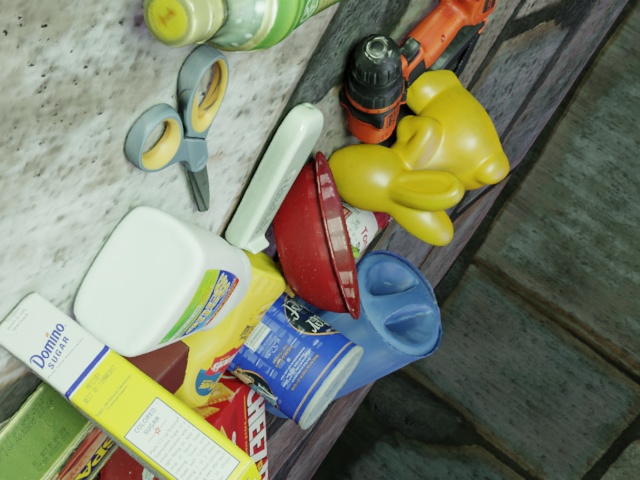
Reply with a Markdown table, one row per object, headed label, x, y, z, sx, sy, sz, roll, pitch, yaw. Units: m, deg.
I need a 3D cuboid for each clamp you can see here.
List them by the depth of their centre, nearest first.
| label | x | y | z | sx | sy | sz | roll | pitch | yaw |
| --- | --- | --- | --- | --- | --- | --- | --- | --- | --- |
| clamp | 0.114 | -0.161 | 1.187 | 0.210 | 0.036 | 0.164 | -59 | 166 | 24 |

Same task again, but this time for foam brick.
| label | x | y | z | sx | sy | sz | roll | pitch | yaw |
| --- | --- | --- | --- | --- | --- | --- | --- | --- | --- |
| foam brick | -0.146 | 0.106 | 0.881 | 0.051 | 0.053 | 0.078 | -47 | 168 | -30 |

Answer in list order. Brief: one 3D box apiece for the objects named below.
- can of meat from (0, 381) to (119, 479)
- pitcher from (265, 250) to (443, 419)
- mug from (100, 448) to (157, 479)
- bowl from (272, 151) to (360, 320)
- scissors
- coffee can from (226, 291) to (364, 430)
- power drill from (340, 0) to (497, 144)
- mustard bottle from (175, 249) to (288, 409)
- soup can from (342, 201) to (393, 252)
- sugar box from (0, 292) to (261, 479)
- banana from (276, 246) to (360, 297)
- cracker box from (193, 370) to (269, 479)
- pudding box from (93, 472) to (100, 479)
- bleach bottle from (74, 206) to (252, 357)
| label | x | y | z | sx | sy | sz | roll | pitch | yaw |
| --- | --- | --- | --- | --- | --- | --- | --- | --- | --- |
| can of meat | -0.198 | 0.153 | 0.799 | 0.102 | 0.057 | 0.084 | -52 | 166 | -14 |
| pitcher | 0.011 | 0.119 | 1.265 | 0.243 | 0.149 | 0.144 | -36 | -178 | 39 |
| mug | -0.150 | 0.210 | 0.918 | 0.117 | 0.093 | 0.081 | -21 | 158 | 0 |
| bowl | -0.007 | 0.001 | 0.999 | 0.055 | 0.162 | 0.162 | -13 | 172 | 8 |
| scissors | -0.096 | -0.049 | 0.715 | 0.096 | 0.016 | 0.202 | -45 | 165 | -32 |
| coffee can | -0.041 | 0.112 | 1.095 | 0.102 | 0.140 | 0.103 | -51 | 168 | -15 |
| power drill | 0.090 | -0.186 | 0.970 | 0.187 | 0.057 | 0.184 | -49 | 172 | -11 |
| mustard bottle | -0.105 | 0.098 | 1.007 | 0.192 | 0.058 | 0.096 | -55 | 169 | 8 |
| soup can | 0.037 | -0.026 | 1.195 | 0.102 | 0.068 | 0.069 | -45 | 165 | -36 |
| sugar box | -0.119 | 0.107 | 0.674 | 0.048 | 0.176 | 0.093 | -49 | 168 | -15 |
| banana | -0.033 | 0.051 | 1.155 | 0.037 | 0.070 | 0.198 | 16 | 128 | -33 |
| cracker box | -0.117 | 0.239 | 1.102 | 0.213 | 0.072 | 0.164 | -48 | 140 | -65 |
| pudding box | -0.203 | 0.198 | 0.950 | 0.114 | 0.039 | 0.089 | -59 | 167 | 21 |
| bleach bottle | -0.099 | 0.029 | 0.825 | 0.102 | 0.068 | 0.250 | -55 | 171 | 6 |
